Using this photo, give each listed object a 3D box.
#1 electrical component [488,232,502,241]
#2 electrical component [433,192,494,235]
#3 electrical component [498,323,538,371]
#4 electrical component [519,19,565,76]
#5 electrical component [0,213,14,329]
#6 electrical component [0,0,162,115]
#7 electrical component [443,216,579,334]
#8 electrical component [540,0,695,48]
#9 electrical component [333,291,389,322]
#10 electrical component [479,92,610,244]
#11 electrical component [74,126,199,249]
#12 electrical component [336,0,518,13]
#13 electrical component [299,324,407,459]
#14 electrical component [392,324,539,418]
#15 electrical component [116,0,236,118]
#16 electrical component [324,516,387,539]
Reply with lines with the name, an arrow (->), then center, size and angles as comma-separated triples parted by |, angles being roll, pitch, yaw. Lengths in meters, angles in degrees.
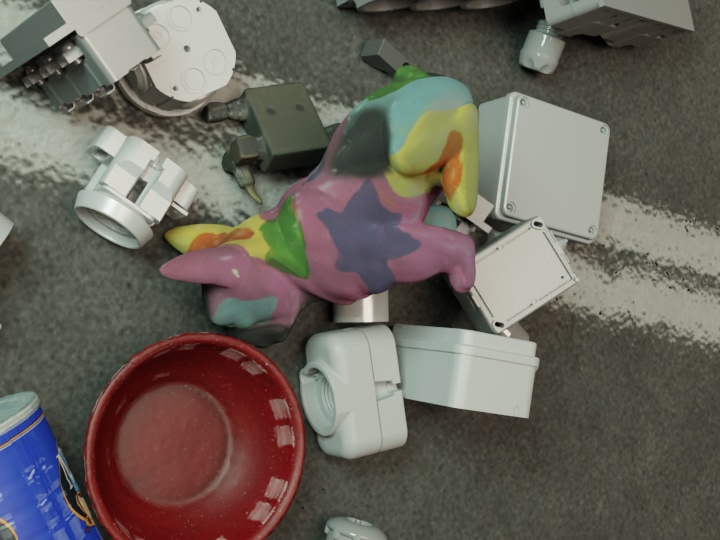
electrical component -> 0.136, 0.002, 0.914 | 0.055, 0.048, 0.066 | 3, 86, -22
electrical component -> 0.066, -0.042, 0.863 | 0.042, 0.081, 0.063 | 34, 94, -24
electrical component -> 0.130, 0.065, 0.914 | 0.061, 0.035, 0.035 | 47, 66, -23
electrical component -> 0.164, -0.203, 0.939 | 0.035, 0.035, 0.061 | 15, 102, -29
electrical component -> -0.262, 0.023, 0.676 | 0.074, 0.052, 0.138 | 41, 69, -22
electrical component -> -0.180, -0.144, 0.693 | 0.079, 0.121, 0.063 | -43, 111, -25
electrical component -> 0.123, 0.002, 0.855 | 0.096, 0.061, 0.061 | -32, 91, -10
electrical component -> 0.216, -0.258, 0.934 | 0.186, 0.060, 0.105 | -6, 84, -51
electrical component -> 0.000, 0.000, 0.836 | 0.043, 0.043, 0.081 | 0, 87, -30
electrical component -> 0.152, -0.084, 0.922 | 0.109, 0.056, 0.108 | 13, 81, -29
electrical component -> -0.159, -0.052, 0.738 | 0.078, 0.058, 0.057 | 37, 67, -23
electrical component -> 0.062, -0.244, 0.858 | 0.150, 0.089, 0.061 | -10, 92, -30
electrical component -> -0.007, 0.093, 0.821 | 0.059, 0.054, 0.095 | -9, 92, -30
electrical component -> 0.076, 0.077, 0.836 | 0.078, 0.113, 0.057 | 12, 84, -29
electrical component -> -0.132, -0.151, 0.762 | 0.080, 0.051, 0.080 | 2, 87, -30
electrical component -> -0.009, 0.222, 0.819 | 0.048, 0.048, 0.062 | 18, 85, -28
